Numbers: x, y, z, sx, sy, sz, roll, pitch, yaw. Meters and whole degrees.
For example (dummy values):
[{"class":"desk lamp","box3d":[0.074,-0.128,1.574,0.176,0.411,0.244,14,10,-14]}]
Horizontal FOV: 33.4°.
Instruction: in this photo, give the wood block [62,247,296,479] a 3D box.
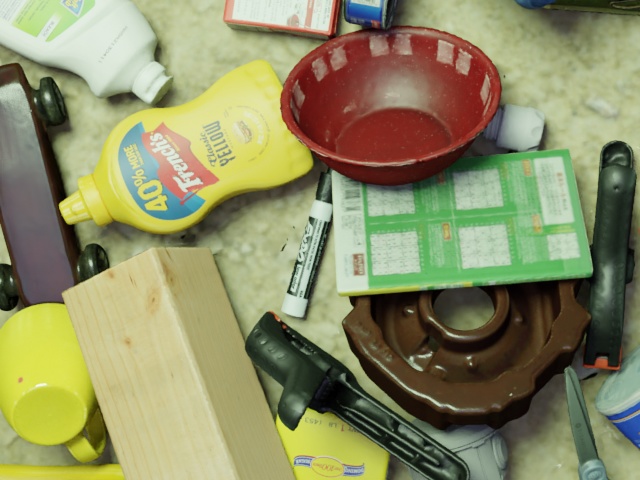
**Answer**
[{"class":"wood block","box3d":[-0.103,0.117,0.796,0.090,0.090,0.206,-25,80,21]}]

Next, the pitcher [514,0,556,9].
[{"class":"pitcher","box3d":[0.106,-0.283,0.744,0.243,0.144,0.149,47,116,15]}]

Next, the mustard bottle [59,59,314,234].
[{"class":"mustard bottle","box3d":[-0.108,-0.059,0.817,0.191,0.058,0.096,-24,93,-3]}]

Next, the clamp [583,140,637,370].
[{"class":"clamp","box3d":[0.215,0.009,0.791,0.039,0.120,0.171,9,115,19]}]

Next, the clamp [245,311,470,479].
[{"class":"clamp","box3d":[0.009,0.110,0.772,0.164,0.210,0.036,30,94,-27]}]

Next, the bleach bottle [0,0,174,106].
[{"class":"bleach bottle","box3d":[-0.228,-0.185,0.839,0.251,0.068,0.102,37,95,2]}]

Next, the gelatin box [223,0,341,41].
[{"class":"gelatin box","box3d":[-0.026,-0.198,0.833,0.089,0.030,0.073,8,91,6]}]

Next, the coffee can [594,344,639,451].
[{"class":"coffee can","box3d":[0.286,0.137,0.773,0.103,0.102,0.140,-45,87,5]}]

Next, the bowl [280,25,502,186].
[{"class":"bowl","box3d":[0.053,-0.091,0.791,0.162,0.162,0.055,-5,136,5]}]

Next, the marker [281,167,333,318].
[{"class":"marker","box3d":[-0.005,0.001,0.842,0.020,0.020,0.121,16,94,5]}]

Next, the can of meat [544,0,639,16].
[{"class":"can of meat","box3d":[0.214,-0.216,0.794,0.102,0.057,0.084,6,90,6]}]

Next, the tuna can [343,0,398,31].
[{"class":"tuna can","box3d":[0.042,-0.202,0.797,0.034,0.086,0.086,12,93,7]}]

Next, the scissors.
[{"class":"scissors","box3d":[0.218,0.173,0.786,0.096,0.016,0.202,-5,118,-6]}]

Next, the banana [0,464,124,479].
[{"class":"banana","box3d":[-0.218,0.193,0.849,0.198,0.069,0.037,-5,53,14]}]

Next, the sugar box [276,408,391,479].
[{"class":"sugar box","box3d":[0.000,0.218,0.834,0.093,0.048,0.176,9,91,7]}]
